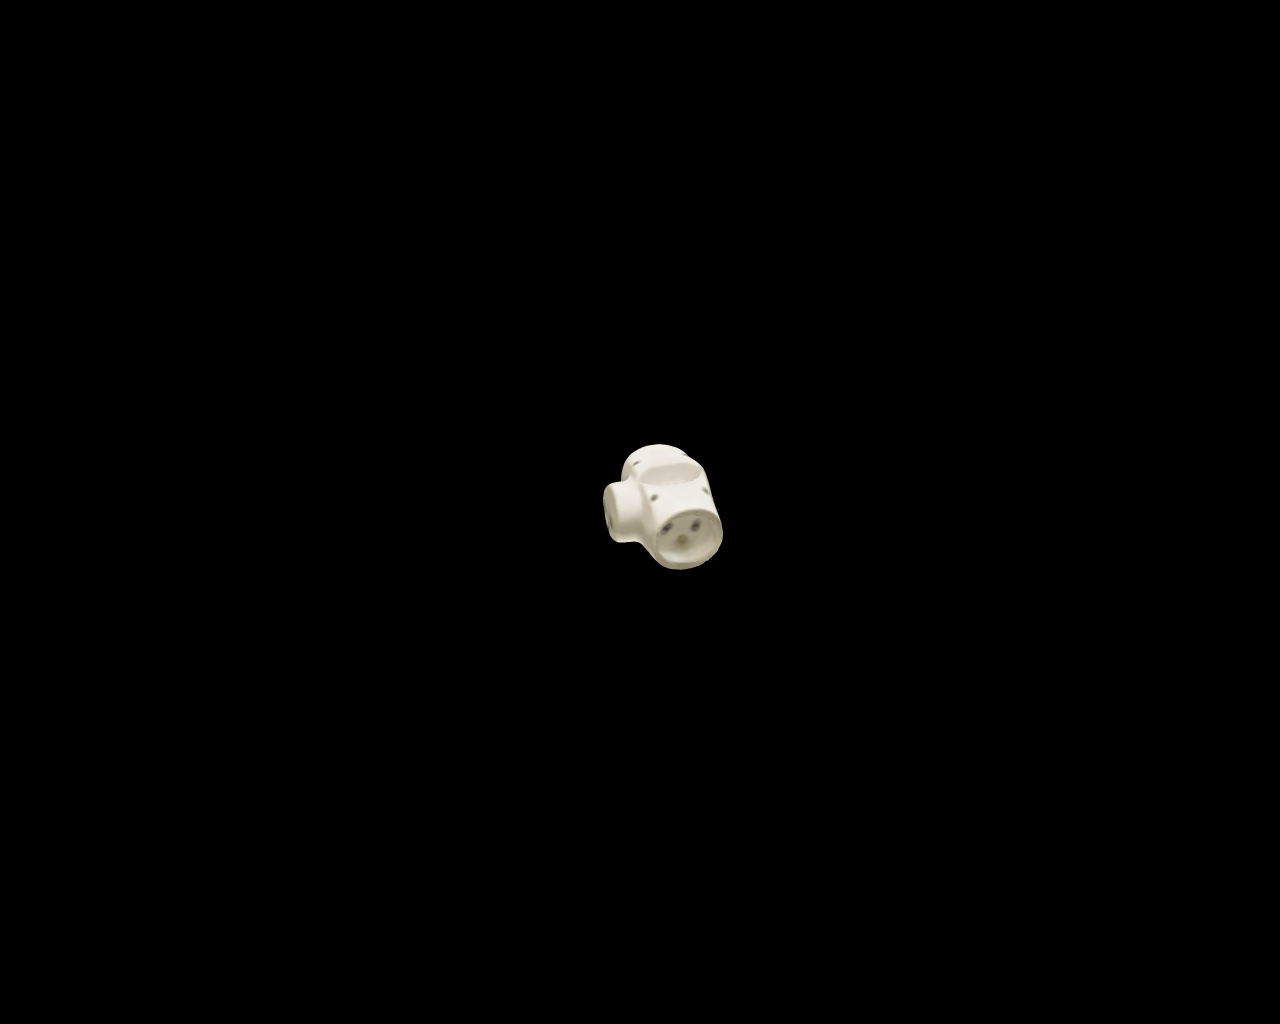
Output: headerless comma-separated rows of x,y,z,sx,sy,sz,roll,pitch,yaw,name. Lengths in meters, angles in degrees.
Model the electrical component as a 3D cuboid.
0.001,-0.003,0.650,0.079,0.043,0.077,-8,36,-11,electrical component
